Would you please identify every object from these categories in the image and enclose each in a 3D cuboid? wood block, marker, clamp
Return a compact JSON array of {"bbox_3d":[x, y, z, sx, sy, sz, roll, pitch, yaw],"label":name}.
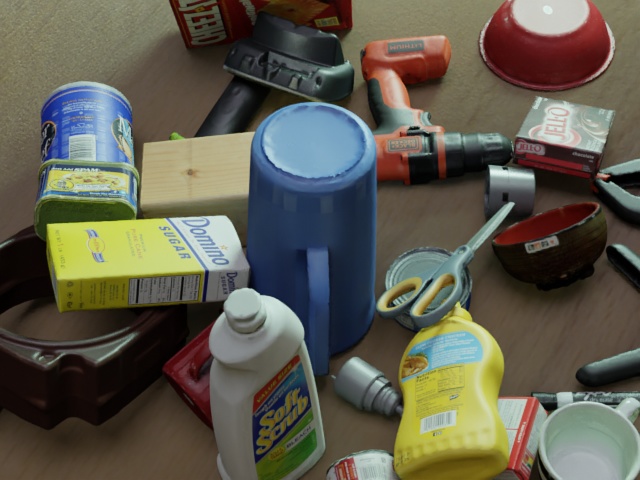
[{"bbox_3d":[-0.079,-0.054,1.133,0.206,0.090,0.091,-5,54,2],"label":"wood block"},{"bbox_3d":[0.251,0.149,0.987,0.121,0.020,0.020,-1,53,6],"label":"marker"},{"bbox_3d":[0.373,-0.051,1.111,0.172,0.039,0.120,23,58,22],"label":"clamp"},{"bbox_3d":[0.349,0.096,1.004,0.210,0.036,0.164,19,58,19],"label":"clamp"}]

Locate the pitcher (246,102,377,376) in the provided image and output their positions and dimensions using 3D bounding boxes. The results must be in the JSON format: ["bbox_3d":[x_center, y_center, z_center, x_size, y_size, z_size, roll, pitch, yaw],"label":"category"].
[{"bbox_3d":[-0.006,0.001,0.985,0.149,0.243,0.144,36,58,25],"label":"pitcher"}]

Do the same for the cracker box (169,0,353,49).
[{"bbox_3d":[-0.069,-0.298,1.264,0.213,0.164,0.072,-8,76,0],"label":"cracker box"}]

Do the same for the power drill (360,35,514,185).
[{"bbox_3d":[0.117,-0.146,1.199,0.184,0.057,0.187,-3,53,4],"label":"power drill"}]

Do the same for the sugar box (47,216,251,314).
[{"bbox_3d":[-0.161,0.020,0.996,0.176,0.048,0.093,-6,36,-18],"label":"sugar box"}]

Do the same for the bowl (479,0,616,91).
[{"bbox_3d":[0.270,-0.252,1.264,0.162,0.055,0.162,-3,53,4],"label":"bowl"}]

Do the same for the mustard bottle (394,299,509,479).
[{"bbox_3d":[0.117,0.127,0.955,0.096,0.058,0.191,-20,39,24],"label":"mustard bottle"}]

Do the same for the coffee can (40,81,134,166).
[{"bbox_3d":[-0.255,-0.089,1.170,0.103,0.103,0.140,-9,53,-1],"label":"coffee can"}]

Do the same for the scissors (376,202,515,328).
[{"bbox_3d":[0.121,0.023,1.047,0.096,0.016,0.201,-11,27,34],"label":"scissors"}]

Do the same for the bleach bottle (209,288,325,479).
[{"bbox_3d":[-0.053,0.127,0.892,0.102,0.251,0.068,-33,57,-18],"label":"bleach bottle"}]

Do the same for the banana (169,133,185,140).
[{"bbox_3d":[-0.063,-0.098,1.178,0.198,0.069,0.037,-6,72,-1],"label":"banana"}]

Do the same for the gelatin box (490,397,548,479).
[{"bbox_3d":[0.151,0.177,0.949,0.089,0.030,0.073,-7,45,41],"label":"gelatin box"}]

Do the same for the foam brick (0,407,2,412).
[{"bbox_3d":[-0.339,0.150,1.031,0.051,0.053,0.078,13,55,15],"label":"foam brick"}]

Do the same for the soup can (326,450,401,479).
[{"bbox_3d":[0.046,0.240,0.911,0.068,0.068,0.102,-11,52,-2],"label":"soup can"}]

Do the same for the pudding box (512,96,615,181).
[{"bbox_3d":[0.262,-0.111,1.147,0.090,0.039,0.113,14,32,16],"label":"pudding box"}]

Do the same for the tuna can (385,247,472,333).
[{"bbox_3d":[0.108,0.051,1.067,0.086,0.034,0.086,-3,53,4],"label":"tuna can"}]

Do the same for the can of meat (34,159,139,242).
[{"bbox_3d":[-0.230,-0.036,1.055,0.102,0.057,0.084,2,28,-11],"label":"can of meat"}]

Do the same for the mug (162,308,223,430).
[{"bbox_3d":[-0.093,0.119,0.991,0.081,0.117,0.093,-41,71,-17],"label":"mug"}]
